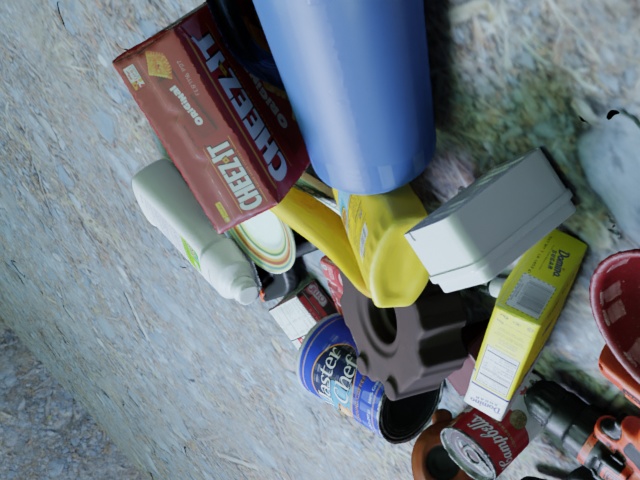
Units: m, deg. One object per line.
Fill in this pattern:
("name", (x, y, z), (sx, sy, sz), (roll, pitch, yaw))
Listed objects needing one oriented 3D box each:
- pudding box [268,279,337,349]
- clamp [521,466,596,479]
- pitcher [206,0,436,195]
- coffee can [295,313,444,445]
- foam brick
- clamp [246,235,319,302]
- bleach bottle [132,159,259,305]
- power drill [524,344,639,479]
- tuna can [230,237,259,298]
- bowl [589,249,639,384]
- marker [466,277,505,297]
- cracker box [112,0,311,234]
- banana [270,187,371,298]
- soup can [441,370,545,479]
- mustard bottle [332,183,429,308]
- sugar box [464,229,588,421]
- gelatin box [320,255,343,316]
("pudding box", (-0.010, 0.103, 1.333), (0.090, 0.039, 0.114), (54, 154, -2))
("clamp", (0.264, 0.265, 1.081), (0.120, 0.039, 0.172), (37, 147, 16))
("pitcher", (0.012, -0.154, 0.826), (0.149, 0.145, 0.243), (48, 162, 42))
("coffee can", (0.055, 0.155, 1.212), (0.141, 0.102, 0.103), (26, 145, 44))
("foam brick", (0.156, 0.114, 1.042), (0.051, 0.053, 0.078), (53, 157, -3))
("clamp", (-0.052, 0.011, 1.278), (0.165, 0.036, 0.210), (37, 148, 30))
("bleach bottle", (-0.147, 0.001, 1.329), (0.251, 0.068, 0.102), (46, 165, 40))
("power drill", (0.261, 0.150, 0.907), (0.185, 0.057, 0.188), (36, 154, 24))
("tuna can", (-0.099, 0.036, 1.398), (0.086, 0.033, 0.086), (39, 153, 24))
("bowl", (0.273, 0.059, 0.758), (0.162, 0.055, 0.162), (40, 153, 24))
("marker", (0.135, 0.037, 1.012), (0.121, 0.020, 0.020), (13, 136, 54))
("cracker box", (-0.069, -0.126, 0.924), (0.072, 0.213, 0.164), (-25, 106, 24))
("banana", (0.003, -0.003, 1.018), (0.198, 0.069, 0.037), (38, 121, 31))
("soup can", (0.176, 0.177, 1.034), (0.069, 0.102, 0.068), (40, 153, 24))
("mustard bottle", (0.049, -0.033, 0.952), (0.192, 0.058, 0.096), (-110, 21, -52))
("sugar box", (0.172, 0.075, 0.907), (0.048, 0.093, 0.176), (28, 150, 19))
("gelatin box", (0.043, 0.058, 1.188), (0.073, 0.030, 0.089), (27, 146, 43))
